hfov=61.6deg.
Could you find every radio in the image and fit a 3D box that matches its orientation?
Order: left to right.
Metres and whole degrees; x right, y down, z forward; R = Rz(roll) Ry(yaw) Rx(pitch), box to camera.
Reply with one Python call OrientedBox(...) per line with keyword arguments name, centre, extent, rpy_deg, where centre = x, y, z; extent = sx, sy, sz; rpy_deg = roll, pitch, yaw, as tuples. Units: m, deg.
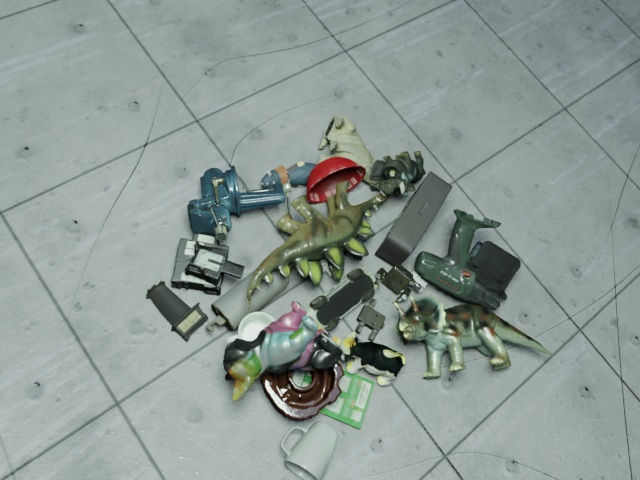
OrientedBox(name="radio", centre=(0.228, -0.047, 1.321), extent=(0.073, 0.131, 0.229), rpy_deg=(35, 65, 4))

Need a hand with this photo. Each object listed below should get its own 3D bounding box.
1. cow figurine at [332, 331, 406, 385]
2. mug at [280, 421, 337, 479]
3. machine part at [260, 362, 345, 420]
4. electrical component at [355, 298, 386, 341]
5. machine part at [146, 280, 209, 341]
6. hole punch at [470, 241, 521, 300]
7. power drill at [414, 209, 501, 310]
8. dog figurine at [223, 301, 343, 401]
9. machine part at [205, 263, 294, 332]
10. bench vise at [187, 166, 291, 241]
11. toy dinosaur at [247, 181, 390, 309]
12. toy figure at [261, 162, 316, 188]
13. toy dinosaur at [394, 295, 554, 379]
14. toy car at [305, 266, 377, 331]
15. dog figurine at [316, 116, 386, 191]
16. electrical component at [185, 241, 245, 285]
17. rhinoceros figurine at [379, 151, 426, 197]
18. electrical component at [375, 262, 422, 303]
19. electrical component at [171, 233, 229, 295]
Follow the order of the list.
OrientedBox(name="cow figurine", centre=(0.100, 0.252, 1.179), extent=(0.167, 0.098, 0.068), rpy_deg=(23, 52, -6))
OrientedBox(name="mug", centre=(-0.022, 0.422, 1.101), extent=(0.110, 0.080, 0.107), rpy_deg=(34, 54, 7))
OrientedBox(name="machine part", centre=(-0.039, 0.291, 1.142), extent=(0.179, 0.056, 0.179), rpy_deg=(4, 64, -9))
OrientedBox(name="electrical component", centre=(0.122, 0.185, 1.259), extent=(0.063, 0.021, 0.094), rpy_deg=(30, 64, 1))
OrientedBox(name="machine part", centre=(-0.315, 0.148, 1.169), extent=(0.139, 0.039, 0.084), rpy_deg=(40, 73, 4))
OrientedBox(name="hole punch", centre=(0.423, 0.070, 1.351), extent=(0.142, 0.092, 0.115), rpy_deg=(33, 95, 0))
OrientedBox(name="power drill", centre=(0.356, 0.041, 1.282), extent=(0.232, 0.086, 0.207), rpy_deg=(20, 105, -1))
OrientedBox(name="dog figurine", centre=(-0.085, 0.236, 1.070), extent=(0.219, 0.109, 0.191), rpy_deg=(-41, 123, -1))
OrientedBox(name="machine part", centre=(-0.154, 0.120, 1.195), extent=(0.243, 0.079, 0.079), rpy_deg=(-39, 81, -23))
OrientedBox(name="bench vise", centre=(-0.181, -0.092, 1.232), extent=(0.241, 0.128, 0.224), rpy_deg=(-8, 35, -10))
OrientedBox(name="toy dinosaur", centre=(-0.003, -0.004, 1.220), extent=(0.471, 0.105, 0.199), rpy_deg=(-28, 71, -29))
OrientedBox(name="toy figure", centre=(-0.077, -0.156, 1.338), extent=(0.154, 0.058, 0.064), rpy_deg=(-12, 93, -21))
OrientedBox(name="toy dinosaur", centre=(0.340, 0.211, 1.252), extent=(0.405, 0.131, 0.192), rpy_deg=(-2, 68, -20))
OrientedBox(name="toy car", centre=(0.049, 0.136, 1.240), extent=(0.202, 0.056, 0.073), rpy_deg=(-36, 101, -24))
OrientedBox(name="dog figurine", centre=(0.102, -0.229, 1.400), extent=(0.190, 0.121, 0.172), rpy_deg=(21, 66, -19))
OrientedBox(name="electrical component", centre=(-0.224, 0.055, 1.159), extent=(0.119, 0.047, 0.075), rpy_deg=(16, 66, -6))
OrientedBox(name="rhinoceros figurine", centre=(0.201, -0.162, 1.340), extent=(0.190, 0.073, 0.112), rpy_deg=(-29, 111, -54))
OrientedBox(name="electrical component", centre=(0.181, 0.103, 1.286), extent=(0.102, 0.078, 0.045), rpy_deg=(44, 41, 1))
OrientedBox(name="electrical component", centre=(-0.266, 0.049, 1.210), extent=(0.115, 0.058, 0.134), rpy_deg=(13, 65, -10))
